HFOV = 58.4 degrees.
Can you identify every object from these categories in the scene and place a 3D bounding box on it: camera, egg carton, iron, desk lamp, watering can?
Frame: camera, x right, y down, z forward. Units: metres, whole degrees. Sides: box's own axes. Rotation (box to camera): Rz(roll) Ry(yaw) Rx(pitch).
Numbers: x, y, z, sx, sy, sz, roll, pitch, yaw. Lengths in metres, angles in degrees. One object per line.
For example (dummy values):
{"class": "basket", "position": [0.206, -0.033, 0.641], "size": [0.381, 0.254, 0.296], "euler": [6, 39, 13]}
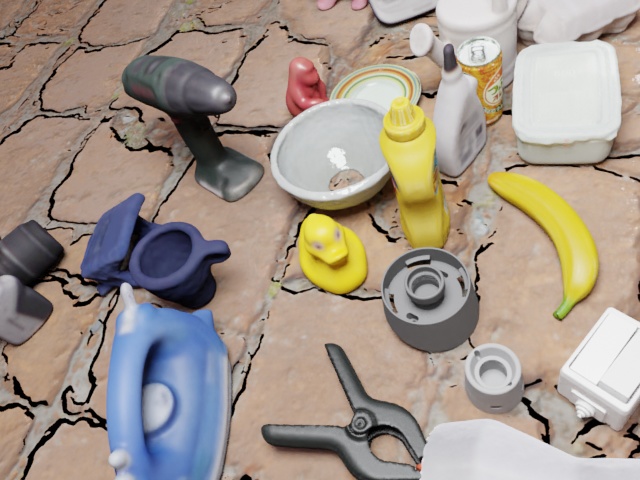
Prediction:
{"class": "camera", "position": [-0.411, 0.040, 0.758], "size": [0.142, 0.101, 0.137], "euler": [33, 71, 34]}
{"class": "egg carton", "position": [0.344, -0.308, 0.774], "size": [0.150, 0.069, 0.107], "euler": [-27, 52, -1]}
{"class": "iron", "position": [-0.164, 0.172, 0.557], "size": [0.118, 0.142, 0.258], "euler": [-15, 53, 8]}
{"class": "desk lamp", "position": [0.179, 0.194, 0.381], "size": [0.203, 0.214, 0.118], "euler": [-5, 55, 15]}
{"class": "watering can", "position": [0.194, -0.283, 0.727], "size": [0.100, 0.194, 0.173], "euler": [24, 66, 31]}

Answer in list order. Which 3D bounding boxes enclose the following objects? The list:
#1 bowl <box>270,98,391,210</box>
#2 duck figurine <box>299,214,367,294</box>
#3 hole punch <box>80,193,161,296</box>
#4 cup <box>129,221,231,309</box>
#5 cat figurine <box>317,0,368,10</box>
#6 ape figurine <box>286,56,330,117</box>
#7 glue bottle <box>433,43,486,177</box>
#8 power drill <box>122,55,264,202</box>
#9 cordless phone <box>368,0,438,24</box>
{"class": "bowl", "position": [0.025, -0.097, 0.727], "size": [0.167, 0.075, 0.167], "euler": [-9, 54, 12]}
{"class": "duck figurine", "position": [0.006, 0.002, 0.656], "size": [0.077, 0.086, 0.104], "euler": [-32, 52, -5]}
{"class": "hole punch", "position": [-0.261, 0.004, 0.740], "size": [0.101, 0.091, 0.108], "euler": [-6, 54, 15]}
{"class": "cup", "position": [-0.150, 0.036, 0.678], "size": [0.117, 0.095, 0.091], "euler": [-11, 53, 11]}
{"class": "cat figurine", "position": [0.017, -0.451, 0.953], "size": [0.127, 0.118, 0.067], "euler": [6, 58, 22]}
{"class": "ape figurine", "position": [-0.018, -0.219, 0.817], "size": [0.076, 0.092, 0.078], "euler": [3, 57, 21]}
{"class": "glue bottle", "position": [0.157, -0.154, 0.661], "size": [0.037, 0.173, 0.078], "euler": [31, 70, 33]}
{"class": "power drill", "position": [-0.153, -0.148, 0.738], "size": [0.228, 0.209, 0.076], "euler": [29, 69, 33]}
{"class": "cordless phone", "position": [0.130, -0.435, 0.862], "size": [0.147, 0.185, 0.094], "euler": [-22, 52, 3]}
